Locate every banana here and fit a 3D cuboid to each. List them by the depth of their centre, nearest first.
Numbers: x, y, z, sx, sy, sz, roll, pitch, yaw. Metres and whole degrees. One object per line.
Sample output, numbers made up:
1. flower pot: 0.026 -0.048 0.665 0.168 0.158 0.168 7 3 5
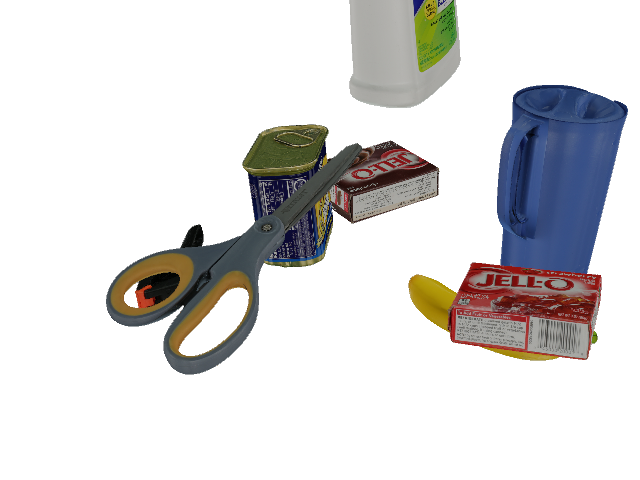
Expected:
1. banana: 0.148 0.073 0.976 0.198 0.037 0.069 20 15 36

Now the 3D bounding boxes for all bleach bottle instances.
1. bleach bottle: 0.056 -0.232 0.792 0.068 0.251 0.102 14 39 31

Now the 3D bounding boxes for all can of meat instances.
1. can of meat: -0.022 -0.036 0.845 0.057 0.084 0.102 -3 24 9

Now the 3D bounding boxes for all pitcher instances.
1. pitcher: 0.279 -0.057 1.299 0.149 0.243 0.145 4 27 1

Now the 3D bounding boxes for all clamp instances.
1. clamp: -0.137 0.031 1.208 0.120 0.039 0.171 -1 29 31

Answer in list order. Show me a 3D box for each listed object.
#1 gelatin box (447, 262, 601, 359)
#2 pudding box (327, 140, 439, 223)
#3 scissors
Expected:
1. gelatin box: 0.133 0.043 0.693 0.089 0.030 0.073 6 23 18
2. pudding box: 0.056 -0.064 1.132 0.113 0.039 0.090 -20 32 -24
3. scissors: -0.052 -0.003 0.630 0.096 0.016 0.201 12 46 17
